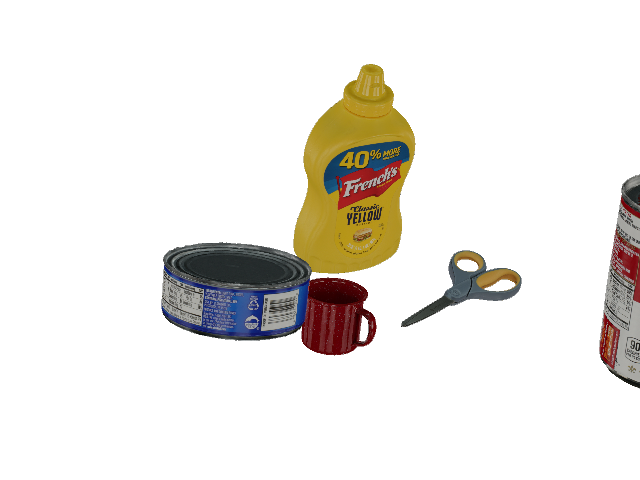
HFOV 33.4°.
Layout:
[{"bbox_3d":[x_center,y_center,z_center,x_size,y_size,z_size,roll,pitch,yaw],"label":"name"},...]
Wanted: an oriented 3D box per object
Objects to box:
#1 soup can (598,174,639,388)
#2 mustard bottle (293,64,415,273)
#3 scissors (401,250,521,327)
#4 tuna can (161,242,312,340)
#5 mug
[{"bbox_3d":[0.188,0.022,0.569,0.068,0.102,0.068,1,25,-1],"label":"soup can"},{"bbox_3d":[0.032,-0.062,0.909,0.096,0.192,0.058,-9,41,-20],"label":"mustard bottle"},{"bbox_3d":[0.147,0.052,1.234,0.201,0.016,0.096,-10,39,-33],"label":"scissors"},{"bbox_3d":[-0.049,0.029,0.619,0.086,0.034,0.086,6,14,-2],"label":"tuna can"},{"bbox_3d":[0.026,0.110,1.479,0.117,0.081,0.093,17,24,29],"label":"mug"}]
